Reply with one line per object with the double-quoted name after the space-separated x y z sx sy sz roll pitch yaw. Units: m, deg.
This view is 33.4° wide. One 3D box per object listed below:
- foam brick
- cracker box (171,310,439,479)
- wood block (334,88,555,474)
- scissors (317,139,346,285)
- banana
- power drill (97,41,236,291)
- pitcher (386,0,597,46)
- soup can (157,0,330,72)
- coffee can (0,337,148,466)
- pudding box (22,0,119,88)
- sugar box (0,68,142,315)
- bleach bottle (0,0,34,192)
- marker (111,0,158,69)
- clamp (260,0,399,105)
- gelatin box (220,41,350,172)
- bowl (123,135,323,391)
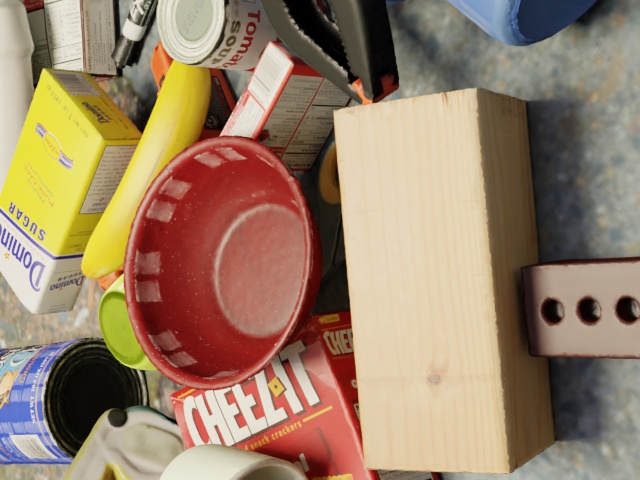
0.158 0.036 0.583 0.078 0.051 0.053 -5 90 41 "foam brick"
-0.004 0.174 0.723 0.164 0.071 0.214 -32 71 38 "cracker box"
0.073 0.023 0.622 0.091 0.090 0.206 -5 90 29 "wood block"
-0.005 0.001 0.748 0.202 0.016 0.096 -37 68 36 "scissors"
-0.118 -0.048 0.745 0.198 0.037 0.070 -63 18 13 "banana"
-0.145 -0.074 0.843 0.188 0.057 0.184 -40 67 38 "power drill"
0.057 -0.213 0.610 0.145 0.149 0.243 -37 65 -10 "pitcher"
-0.051 -0.148 0.721 0.069 0.102 0.068 3 95 41 "soup can"
-0.229 0.138 0.900 0.141 0.102 0.103 -11 86 41 "coffee can"
-0.213 -0.188 0.905 0.090 0.039 0.113 0 95 43 "pudding box"
-0.204 -0.035 0.830 0.093 0.048 0.176 47 122 30 "sugar box"
-0.277 -0.106 0.914 0.103 0.067 0.251 29 122 50 "bleach bottle"
-0.139 -0.191 0.851 0.020 0.020 0.121 45 121 30 "marker"
-0.015 -0.174 0.612 0.210 0.036 0.165 53 151 -2 "clamp"
-0.021 -0.088 0.718 0.030 0.073 0.089 48 123 29 "gelatin box"
-0.053 0.017 0.686 0.162 0.055 0.162 -8 78 37 "bowl"
